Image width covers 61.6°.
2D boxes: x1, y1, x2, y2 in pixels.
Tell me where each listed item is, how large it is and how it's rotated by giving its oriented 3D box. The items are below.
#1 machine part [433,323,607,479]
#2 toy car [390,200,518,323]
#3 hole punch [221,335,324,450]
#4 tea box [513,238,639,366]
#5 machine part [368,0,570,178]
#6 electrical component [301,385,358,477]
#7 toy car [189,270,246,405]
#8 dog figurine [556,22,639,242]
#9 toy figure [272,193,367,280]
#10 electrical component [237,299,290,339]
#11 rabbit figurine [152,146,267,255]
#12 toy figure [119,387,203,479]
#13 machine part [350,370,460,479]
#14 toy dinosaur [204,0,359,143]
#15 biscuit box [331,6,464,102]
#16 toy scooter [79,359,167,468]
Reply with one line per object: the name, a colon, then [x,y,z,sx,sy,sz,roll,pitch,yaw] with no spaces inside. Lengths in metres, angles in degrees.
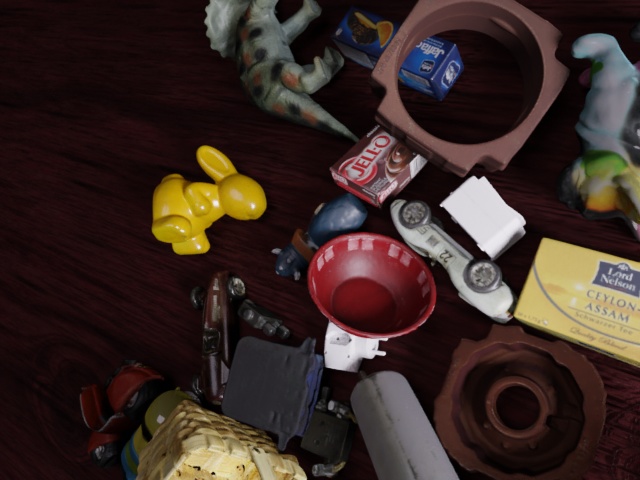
machine part: [0.215,0.181,0.583,0.179,0.056,0.179,-9,69,26]
toy car: [0.159,0.020,0.655,0.056,0.073,0.202,-48,58,7]
hole punch: [-0.053,0.193,0.715,0.116,0.092,0.142,11,77,24]
tea box: [0.305,0.070,0.560,0.170,0.068,0.098,18,84,33]
machine part: [0.178,-0.194,0.665,0.201,0.087,0.201,35,94,6]
electrical component: [0.013,0.245,0.682,0.078,0.045,0.102,16,82,31]
toy car: [-0.155,0.143,0.808,0.089,0.053,0.202,-16,68,28]
dog figurine: [0.351,-0.113,0.576,0.192,0.108,0.219,-8,74,24]
toy figure: [-0.001,-0.001,0.765,0.154,0.057,0.064,-41,51,18]
electrical component: [-0.087,0.111,0.771,0.094,0.063,0.021,33,92,34]
rabbit figurine: [-0.169,-0.062,0.864,0.173,0.121,0.162,-9,60,12]
toy figure: [-0.232,0.291,0.772,0.082,0.089,0.180,43,110,10]
machine part: [0.091,0.224,0.583,0.079,0.079,0.243,-45,27,9]
toy dinosaur: [-0.075,-0.286,0.870,0.192,0.131,0.405,-30,65,32]
biscuit box: [0.111,-0.276,0.788,0.203,0.059,0.063,36,93,33]
toy scooter: [-0.325,0.254,0.855,0.184,0.075,0.135,-52,56,11]
